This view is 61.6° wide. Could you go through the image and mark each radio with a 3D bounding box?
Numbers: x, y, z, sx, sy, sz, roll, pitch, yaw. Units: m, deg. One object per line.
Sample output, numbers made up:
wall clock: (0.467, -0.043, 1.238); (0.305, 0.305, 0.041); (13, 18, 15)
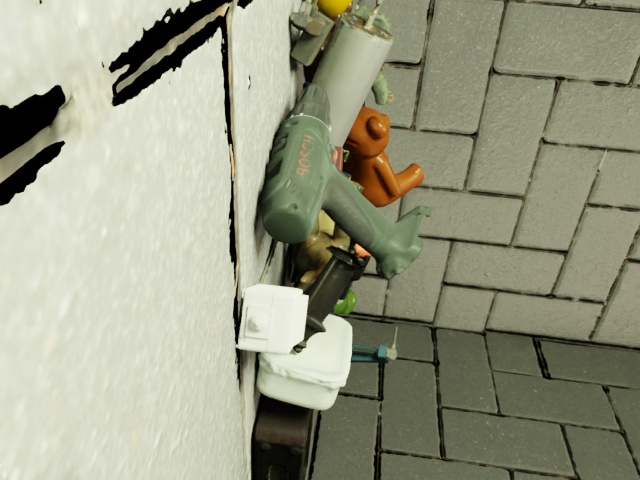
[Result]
radio: (-0.052, 0.312, 0.797); (0.131, 0.073, 0.229); (-77, 172, -60)

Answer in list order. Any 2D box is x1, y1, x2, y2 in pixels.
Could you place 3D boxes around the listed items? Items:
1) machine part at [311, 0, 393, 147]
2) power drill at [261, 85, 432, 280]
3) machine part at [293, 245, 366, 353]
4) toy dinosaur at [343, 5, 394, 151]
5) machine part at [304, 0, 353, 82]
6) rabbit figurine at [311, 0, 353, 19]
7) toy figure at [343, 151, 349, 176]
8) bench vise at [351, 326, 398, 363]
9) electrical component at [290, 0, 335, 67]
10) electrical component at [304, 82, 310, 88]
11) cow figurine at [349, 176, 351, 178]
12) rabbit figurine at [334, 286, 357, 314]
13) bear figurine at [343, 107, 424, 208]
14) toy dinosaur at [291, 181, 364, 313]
machine part: (0.027, -0.205, 0.716); (0.079, 0.079, 0.243); (-77, -169, -57)
power drill: (0.034, -0.064, 0.632); (0.086, 0.207, 0.232); (-31, -153, 41)
machine part: (-0.003, 0.071, 0.650); (0.139, 0.039, 0.084); (-54, 138, -5)
toy dinosaur: (0.047, -0.296, 0.985); (0.405, 0.131, 0.191); (-66, 149, -46)
machine part: (0.013, -0.324, 0.828); (0.179, 0.056, 0.179); (6, 91, -85)
rabbit figurine: (0.036, -0.374, 0.686); (0.162, 0.122, 0.173); (-46, 159, -79)
toy figure: (0.021, -0.155, 1.036); (0.180, 0.082, 0.089); (-70, 169, -63)
bench vise: (0.055, 0.247, 1.196); (0.223, 0.241, 0.129); (62, 35, -54)
electrical component: (-0.013, -0.261, 0.669); (0.078, 0.045, 0.102); (-53, -172, 27)
electrical component: (-0.008, -0.178, 0.831); (0.075, 0.048, 0.119); (10, 88, -86)
cow figurine: (0.031, -0.049, 1.146); (0.127, 0.085, 0.194); (25, -40, 52)
rabbit figurine: (0.025, 0.074, 1.243); (0.159, 0.121, 0.170); (22, 89, -64)
bear figurine: (0.093, -0.153, 0.897); (0.132, 0.120, 0.195); (-42, 141, -28)
toy dinosaur: (-0.002, -0.003, 0.882); (0.471, 0.105, 0.198); (-73, 176, -69)
